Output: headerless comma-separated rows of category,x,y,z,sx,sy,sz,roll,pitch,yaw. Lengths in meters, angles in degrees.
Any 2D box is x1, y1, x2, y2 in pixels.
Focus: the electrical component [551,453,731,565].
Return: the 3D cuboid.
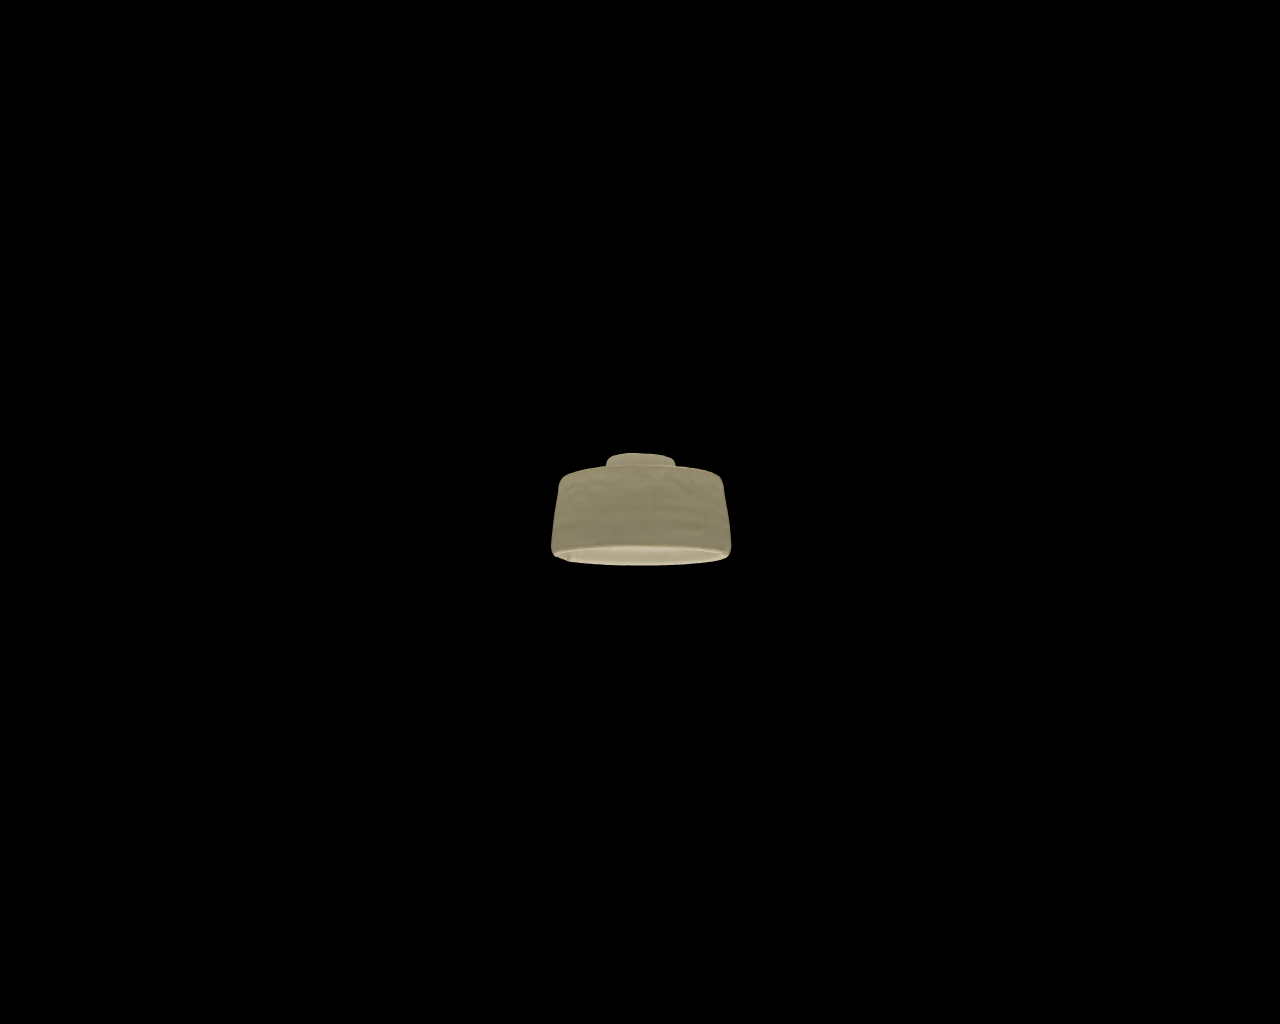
electrical component,0.001,-0.003,0.650,0.108,0.060,0.108,0,-8,0
